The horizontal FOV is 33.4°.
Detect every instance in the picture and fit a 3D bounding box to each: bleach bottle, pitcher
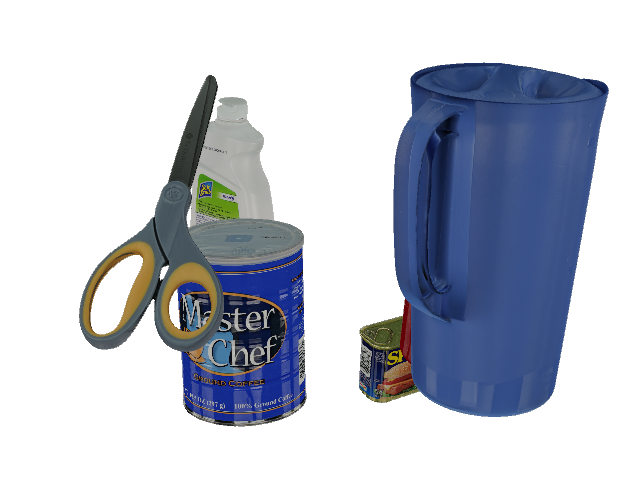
[{"bbox_3d":[-0.087,-0.023,1.117,0.103,0.251,0.068,14,24,25],"label":"bleach bottle"},{"bbox_3d":[0.117,0.001,0.759,0.149,0.243,0.145,1,20,-3],"label":"pitcher"}]

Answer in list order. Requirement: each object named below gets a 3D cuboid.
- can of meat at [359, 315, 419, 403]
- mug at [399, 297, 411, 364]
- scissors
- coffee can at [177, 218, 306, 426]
[{"bbox_3d":[0.098,0.149,1.345,0.101,0.084,0.058,-13,29,-29],"label":"can of meat"},{"bbox_3d":[0.115,0.066,1.001,0.093,0.081,0.117,-2,29,-11],"label":"mug"},{"bbox_3d":[-0.078,-0.013,0.674,0.096,0.201,0.016,23,-23,15],"label":"scissors"},{"bbox_3d":[-0.063,0.063,0.858,0.103,0.140,0.103,-1,17,0],"label":"coffee can"}]
